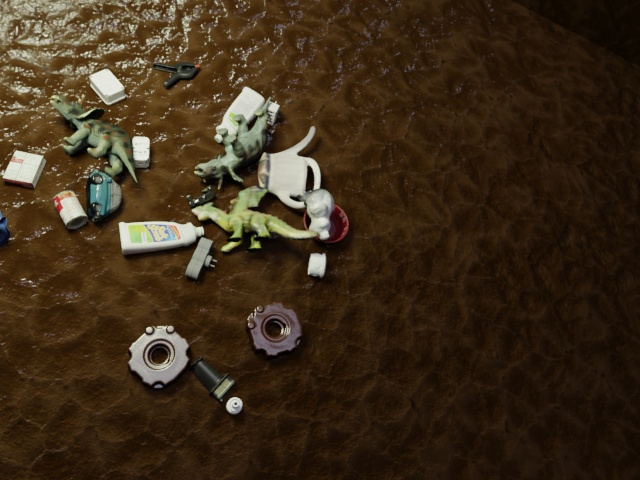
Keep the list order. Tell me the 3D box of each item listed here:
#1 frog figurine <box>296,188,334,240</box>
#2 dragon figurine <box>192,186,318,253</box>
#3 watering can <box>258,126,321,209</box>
[{"bbox_3d":[0.005,-0.086,1.701,0.123,0.162,0.135,-27,-20,-7],"label":"frog figurine"},{"bbox_3d":[-0.216,-0.084,1.691,0.410,0.248,0.119,-5,-31,1],"label":"dragon figurine"},{"bbox_3d":[-0.109,-0.269,1.847,0.224,0.354,0.102,5,-26,-12],"label":"watering can"}]
